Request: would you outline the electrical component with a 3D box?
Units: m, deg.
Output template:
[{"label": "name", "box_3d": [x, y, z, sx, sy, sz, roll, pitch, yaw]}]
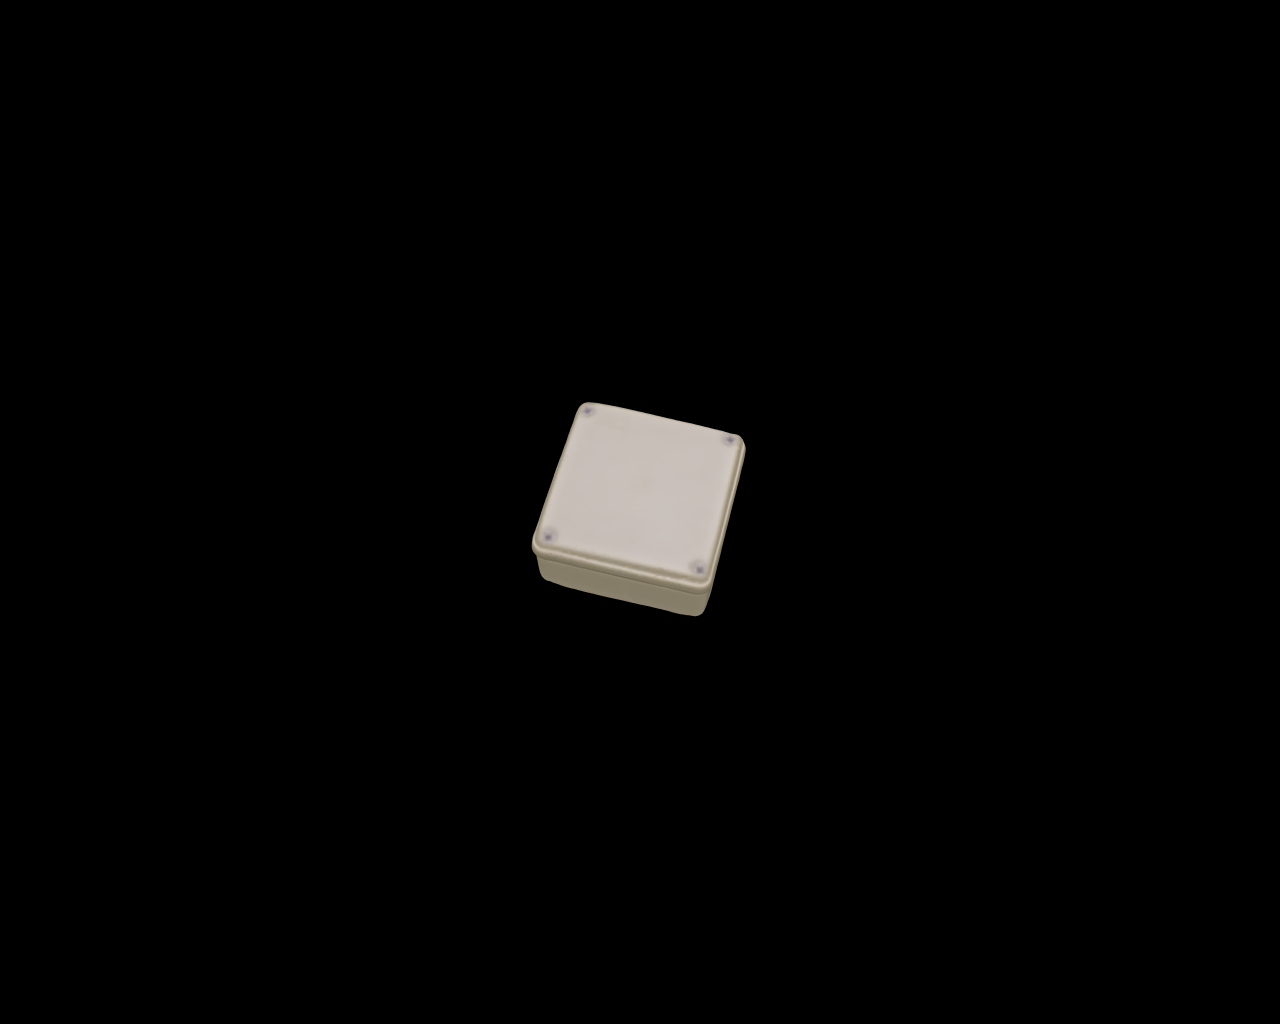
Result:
[{"label": "electrical component", "box_3d": [0.001, -0.003, 0.650, 0.109, 0.109, 0.056, 13, -28, 7]}]
